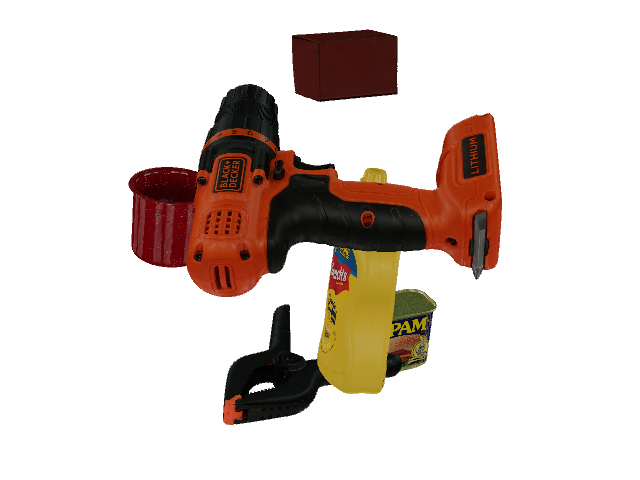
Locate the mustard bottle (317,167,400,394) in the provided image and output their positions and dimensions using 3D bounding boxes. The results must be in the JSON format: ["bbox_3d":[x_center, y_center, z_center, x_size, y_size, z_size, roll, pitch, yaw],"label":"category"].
[{"bbox_3d":[0.037,0.031,0.935,0.058,0.192,0.096,3,18,-12],"label":"mustard bottle"}]

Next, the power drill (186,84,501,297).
[{"bbox_3d":[0.015,-0.039,0.665,0.187,0.057,0.184,-2,43,6],"label":"power drill"}]

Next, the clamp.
[{"bbox_3d":[-0.022,0.138,1.111,0.165,0.036,0.209,18,28,23],"label":"clamp"}]

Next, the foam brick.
[{"bbox_3d":[0.021,-0.150,0.915,0.078,0.051,0.053,-9,20,-24],"label":"foam brick"}]

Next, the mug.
[{"bbox_3d":[-0.165,-0.029,1.159,0.093,0.081,0.117,-3,29,-20],"label":"mug"}]

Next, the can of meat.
[{"bbox_3d":[0.088,0.114,1.315,0.101,0.084,0.057,-9,29,-25],"label":"can of meat"}]
